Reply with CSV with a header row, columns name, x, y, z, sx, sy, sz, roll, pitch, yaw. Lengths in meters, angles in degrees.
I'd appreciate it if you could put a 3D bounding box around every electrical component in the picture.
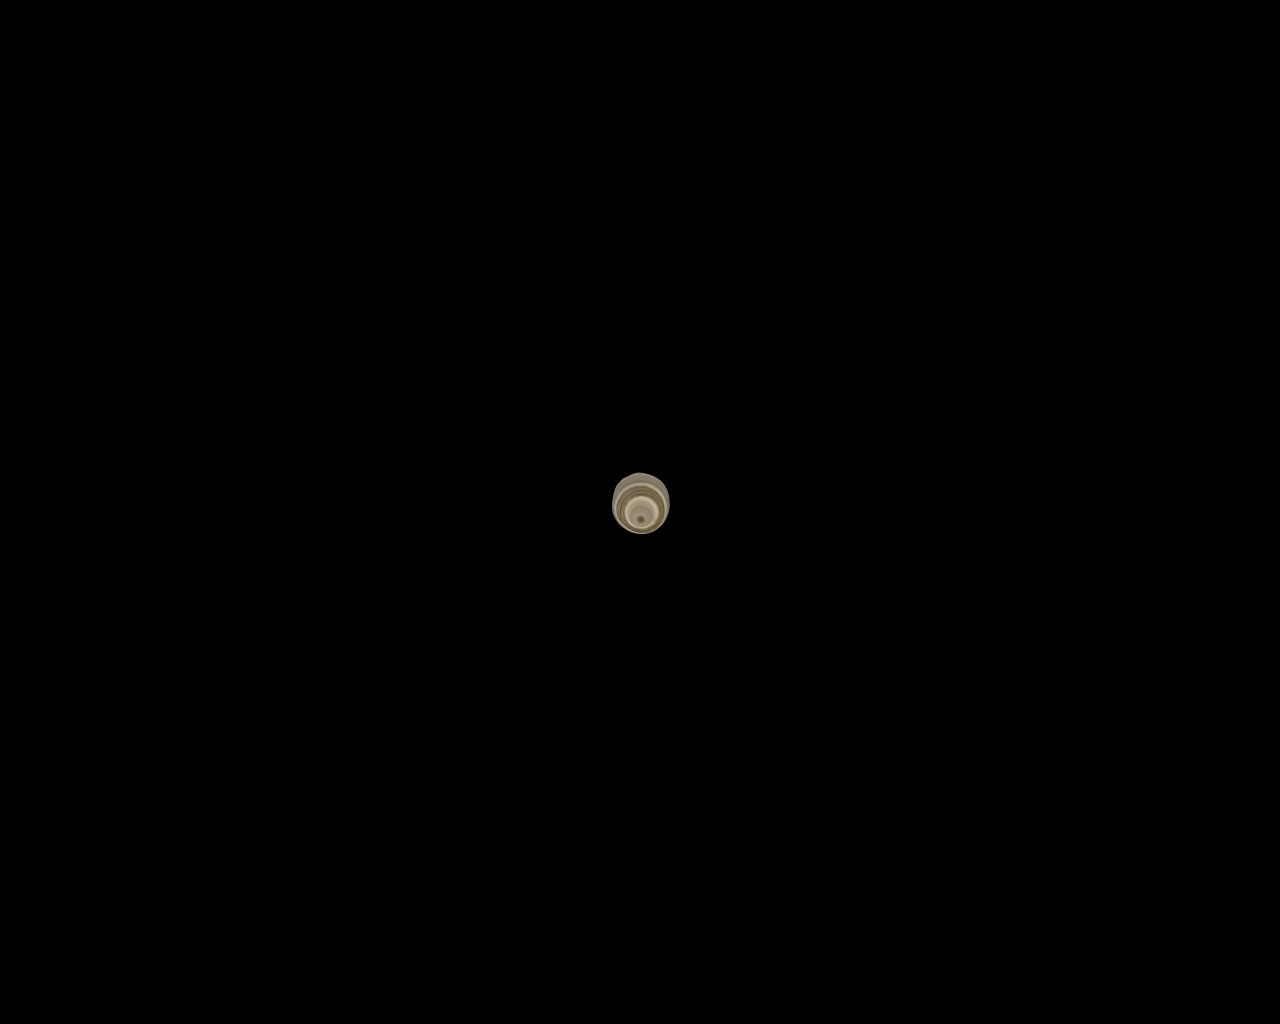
name,x,y,z,sx,sy,sz,roll,pitch,yaw
electrical component,0.001,-0.003,0.650,0.035,0.035,0.061,0,14,0
